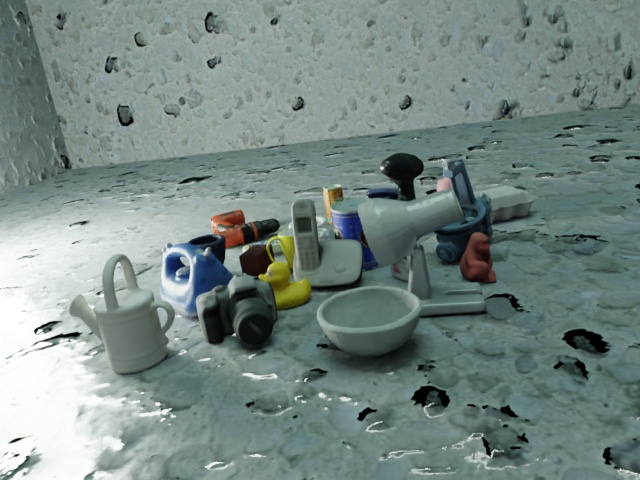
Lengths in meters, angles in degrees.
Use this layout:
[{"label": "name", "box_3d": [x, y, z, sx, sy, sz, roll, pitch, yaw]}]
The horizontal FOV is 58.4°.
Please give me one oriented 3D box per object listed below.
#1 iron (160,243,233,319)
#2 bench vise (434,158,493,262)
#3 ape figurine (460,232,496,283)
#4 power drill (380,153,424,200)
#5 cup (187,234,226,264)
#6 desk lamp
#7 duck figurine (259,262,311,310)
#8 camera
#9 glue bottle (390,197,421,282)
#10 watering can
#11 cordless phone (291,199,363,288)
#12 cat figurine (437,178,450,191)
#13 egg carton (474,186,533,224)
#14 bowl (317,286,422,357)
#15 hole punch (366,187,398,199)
[{"label": "iron", "box_3d": [-0.278, 0.066, 1.193, 0.119, 0.141, 0.257, -24, 24, -40]}, {"label": "bench vise", "box_3d": [0.305, -0.082, 1.254, 0.121, 0.220, 0.208, 0, 20, 24]}, {"label": "ape figurine", "box_3d": [0.309, 0.031, 1.113, 0.075, 0.092, 0.078, 8, 24, 41]}, {"label": "power drill", "box_3d": [0.210, -0.120, 1.430, 0.075, 0.208, 0.230, 0, 20, 25]}, {"label": "cup", "box_3d": [-0.258, 0.047, 1.319, 0.091, 0.095, 0.118, -6, 18, 6]}, {"label": "desk lamp", "box_3d": [0.178, 0.018, 1.012, 0.203, 0.214, 0.118, -5, 18, 10]}, {"label": "duck figurine", "box_3d": [-0.072, 0.084, 1.133, 0.104, 0.086, 0.077, -9, 18, 0]}, {"label": "camera", "box_3d": [-0.143, 0.126, 1.013, 0.143, 0.101, 0.136, -13, 18, -13]}, {"label": "glue bottle", "box_3d": [0.169, -0.002, 1.145, 0.037, 0.173, 0.077, -23, 23, -37]}, {"label": "watering can", "box_3d": [-0.336, 0.119, 0.970, 0.173, 0.194, 0.100, -12, 18, -11]}, {"label": "cordless phone", "box_3d": [0.011, 0.004, 1.179, 0.147, 0.185, 0.094, -5, 18, 11]}, {"label": "cat figurine", "box_3d": [0.346, -0.121, 1.520, 0.067, 0.118, 0.128, -7, 18, 6]}, {"label": "egg carton", "box_3d": [0.455, -0.091, 1.457, 0.150, 0.069, 0.107, -13, 18, -13]}, {"label": "bowl", "box_3d": [0.081, 0.138, 0.914, 0.167, 0.075, 0.167, -8, 18, 3]}, {"label": "hole punch", "box_3d": [0.189, -0.113, 1.611, 0.108, 0.091, 0.101, -2, 19, 19]}]
